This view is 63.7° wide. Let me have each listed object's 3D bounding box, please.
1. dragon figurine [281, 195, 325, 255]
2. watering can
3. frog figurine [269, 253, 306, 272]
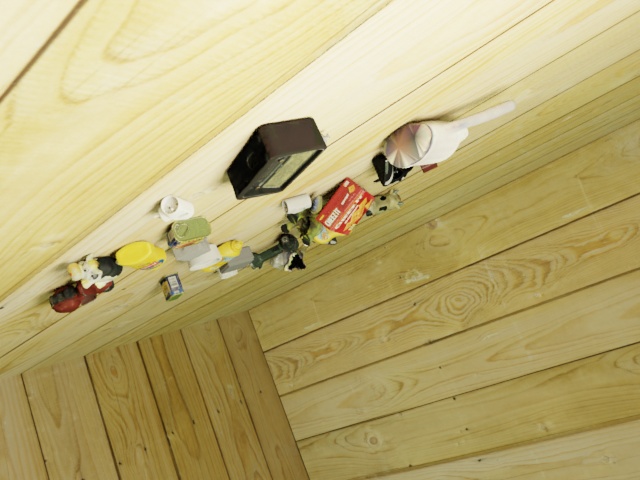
[{"bbox_3d":[0.005,-0.088,1.751,0.246,0.123,0.402,-37,173,-34],"label":"dragon figurine"},{"bbox_3d":[0.311,-0.270,1.329,0.226,0.105,0.343,-12,168,-42],"label":"watering can"},{"bbox_3d":[-0.153,0.076,2.276,0.139,0.120,0.160,-25,-151,-34],"label":"frog figurine"}]
